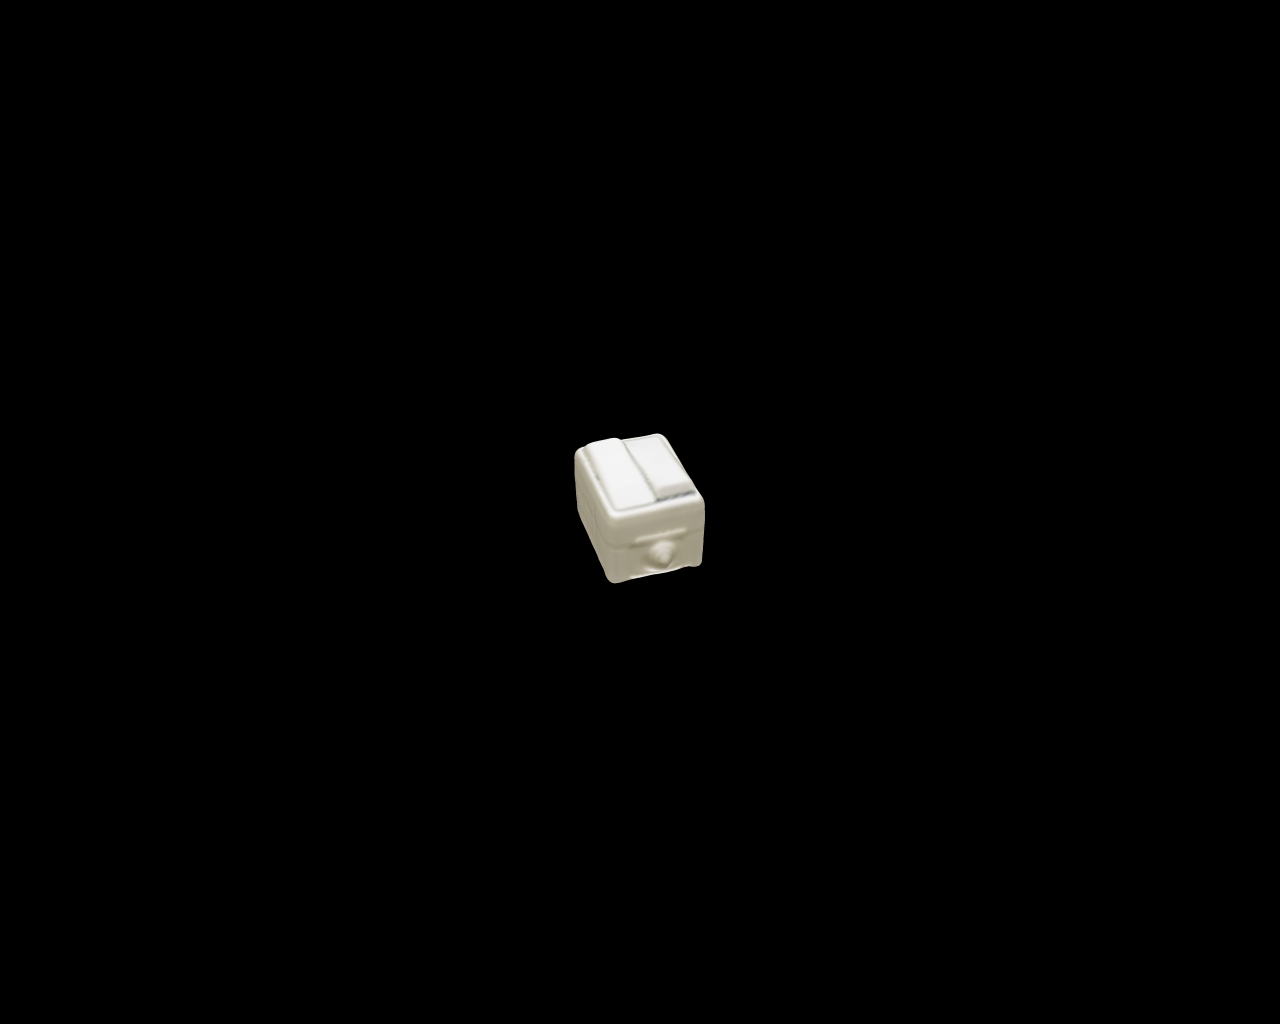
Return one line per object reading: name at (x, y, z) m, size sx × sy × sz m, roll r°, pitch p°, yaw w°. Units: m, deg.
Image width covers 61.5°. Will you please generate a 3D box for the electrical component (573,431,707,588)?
electrical component at (0.001, -0.003, 0.650) m, size 0.062 × 0.061 × 0.096 m, roll -11°, pitch 39°, yaw -14°
